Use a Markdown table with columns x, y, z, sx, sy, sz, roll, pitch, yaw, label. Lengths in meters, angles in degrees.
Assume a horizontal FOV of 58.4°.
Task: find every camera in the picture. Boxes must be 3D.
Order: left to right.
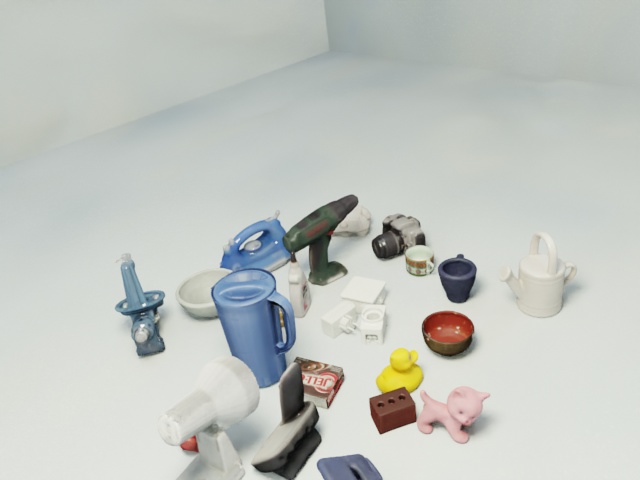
| x | y | z | sx | sy | sz | roll | pitch | yaw | label |
| --- | --- | --- | --- | --- | --- | --- | --- | --- | --- |
| 0.206 | -0.012 | 1.593 | 0.137 | 0.101 | 0.142 | -20 | 33 | -19 | camera |

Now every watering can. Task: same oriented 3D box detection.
| x | y | z | sx | sy | sz | roll | pitch | yaw | label |
| --- | --- | --- | --- | --- | --- | --- | --- | --- | --- |
| 0.494 | 0.074 | 1.294 | 0.173 | 0.194 | 0.100 | -22 | 34 | -22 | watering can |

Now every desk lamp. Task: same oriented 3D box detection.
| x | y | z | sx | sy | sz | roll | pitch | yaw | label |
| --- | --- | --- | --- | --- | --- | --- | --- | --- | --- |
| -0.194 | 0.338 | 1.000 | 0.117 | 0.214 | 0.204 | 12 | 36 | 30 | desk lamp |

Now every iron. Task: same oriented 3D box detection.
| x | y | z | sx | sy | sz | roll | pitch | yaw | label |
| --- | --- | --- | --- | --- | --- | --- | --- | --- | --- |
| -0.192 | 0.022 | 1.592 | 0.259 | 0.142 | 0.118 | -29 | 37 | -31 | iron |

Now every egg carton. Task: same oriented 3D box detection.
| x | y | z | sx | sy | sz | roll | pitch | yaw | label |
| --- | --- | --- | --- | --- | --- | --- | --- | --- | --- |
| 0.078 | -0.055 | 1.724 | 0.150 | 0.069 | 0.107 | -1 | 32 | 11 | egg carton |

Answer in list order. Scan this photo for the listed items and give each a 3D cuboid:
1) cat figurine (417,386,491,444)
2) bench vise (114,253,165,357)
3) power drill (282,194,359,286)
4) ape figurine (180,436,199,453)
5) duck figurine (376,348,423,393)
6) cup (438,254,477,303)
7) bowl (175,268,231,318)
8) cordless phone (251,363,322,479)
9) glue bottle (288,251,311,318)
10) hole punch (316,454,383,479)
| x | y | z | sx | sy | sz | roll | pitch | yaw | label |
| --- | --- | --- | --- | --- | --- | --- | --- | --- | --- |
| 0.242 | 0.304 | 1.047 | 0.127 | 0.118 | 0.067 | 7 | 34 | 23 | cat figurine |
| -0.419 | 0.148 | 1.360 | 0.122 | 0.220 | 0.206 | -25 | 35 | -25 | bench vise |
| 0.014 | 0.005 | 1.505 | 0.230 | 0.209 | 0.075 | -25 | 35 | -26 | power drill |
| -0.249 | 0.356 | 1.102 | 0.076 | 0.092 | 0.078 | 11 | 36 | 29 | ape figurine |
| 0.160 | 0.261 | 1.168 | 0.105 | 0.086 | 0.077 | -21 | 33 | -20 | duck figurine |
| 0.334 | 0.096 | 1.391 | 0.091 | 0.095 | 0.118 | 3 | 33 | 18 | cup |
| -0.281 | 0.147 | 1.470 | 0.167 | 0.075 | 0.167 | -6 | 31 | 4 | bowl |
| -0.068 | 0.320 | 1.028 | 0.093 | 0.185 | 0.148 | 10 | 35 | 27 | cordless phone |
| -0.055 | 0.101 | 1.397 | 0.037 | 0.173 | 0.078 | 0 | 32 | 14 | glue bottle |
| 0.055 | 0.405 | 0.950 | 0.101 | 0.091 | 0.108 | -20 | 33 | -19 | hole punch |
